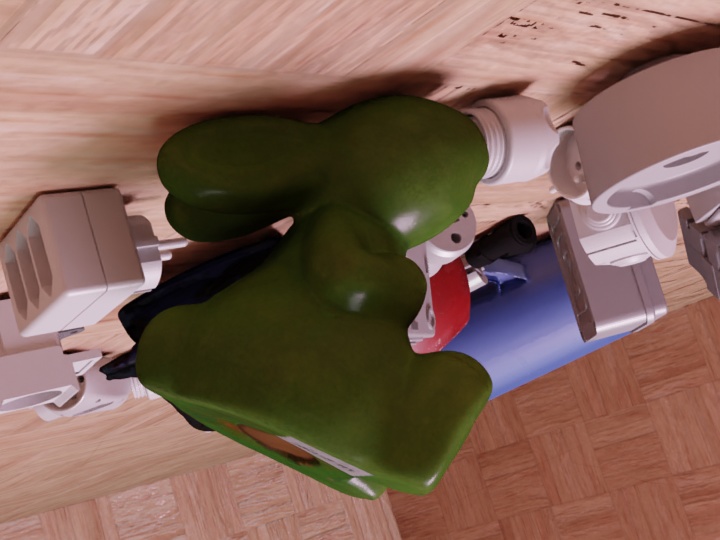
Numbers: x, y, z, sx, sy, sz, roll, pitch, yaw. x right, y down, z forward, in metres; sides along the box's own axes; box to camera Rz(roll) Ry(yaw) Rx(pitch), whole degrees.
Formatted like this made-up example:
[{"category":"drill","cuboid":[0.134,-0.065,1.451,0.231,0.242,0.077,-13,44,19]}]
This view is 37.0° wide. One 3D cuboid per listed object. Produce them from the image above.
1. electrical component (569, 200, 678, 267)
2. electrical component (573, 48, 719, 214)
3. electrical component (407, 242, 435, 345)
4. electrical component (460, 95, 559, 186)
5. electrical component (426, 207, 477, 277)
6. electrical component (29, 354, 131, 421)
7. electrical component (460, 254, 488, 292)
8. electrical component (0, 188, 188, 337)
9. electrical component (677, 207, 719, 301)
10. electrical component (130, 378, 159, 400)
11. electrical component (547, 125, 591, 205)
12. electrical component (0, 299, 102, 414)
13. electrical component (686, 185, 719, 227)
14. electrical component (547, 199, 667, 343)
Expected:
[{"category":"electrical component","cuboid":[0.181,-0.042,0.735,0.051,0.080,0.080,-18,171,32]},{"category":"electrical component","cuboid":[0.165,-0.078,0.566,0.108,0.060,0.108,-16,168,-4]},{"category":"electrical component","cuboid":[0.005,-0.002,0.595,0.048,0.099,0.100,-8,173,20]},{"category":"electrical component","cuboid":[0.062,-0.062,0.526,0.062,0.043,0.043,-11,167,-29]},{"category":"electrical component","cuboid":[0.046,-0.022,0.699,0.045,0.045,0.055,-13,168,-25]},{"category":"electrical component","cuboid":[-0.232,0.095,0.844,0.079,0.043,0.077,-20,169,10]},{"category":"electrical component","cuboid":[0.082,0.006,0.928,0.046,0.040,0.040,-27,167,19]},{"category":"electrical component","cuboid":[-0.119,-0.005,0.504,0.077,0.047,0.066,-10,167,-37]},{"category":"electrical component","cuboid":[0.286,-0.013,0.813,0.050,0.055,0.089,-22,-153,0]},{"category":"electrical component","cuboid":[-0.180,0.088,0.898,0.062,0.043,0.043,-15,169,-10]},{"category":"electrical component","cuboid":[0.147,-0.063,0.659,0.077,0.044,0.079,-12,169,-29]},{"category":"electrical component","cuboid":[-0.194,0.048,0.609,0.081,0.063,0.042,-11,166,-34]},{"category":"electrical component","cuboid":[0.266,-0.071,0.772,0.061,0.061,0.096,-19,170,5]},{"category":"electrical component","cuboid":[0.196,-0.005,0.859,0.057,0.113,0.078,-15,170,0]}]
